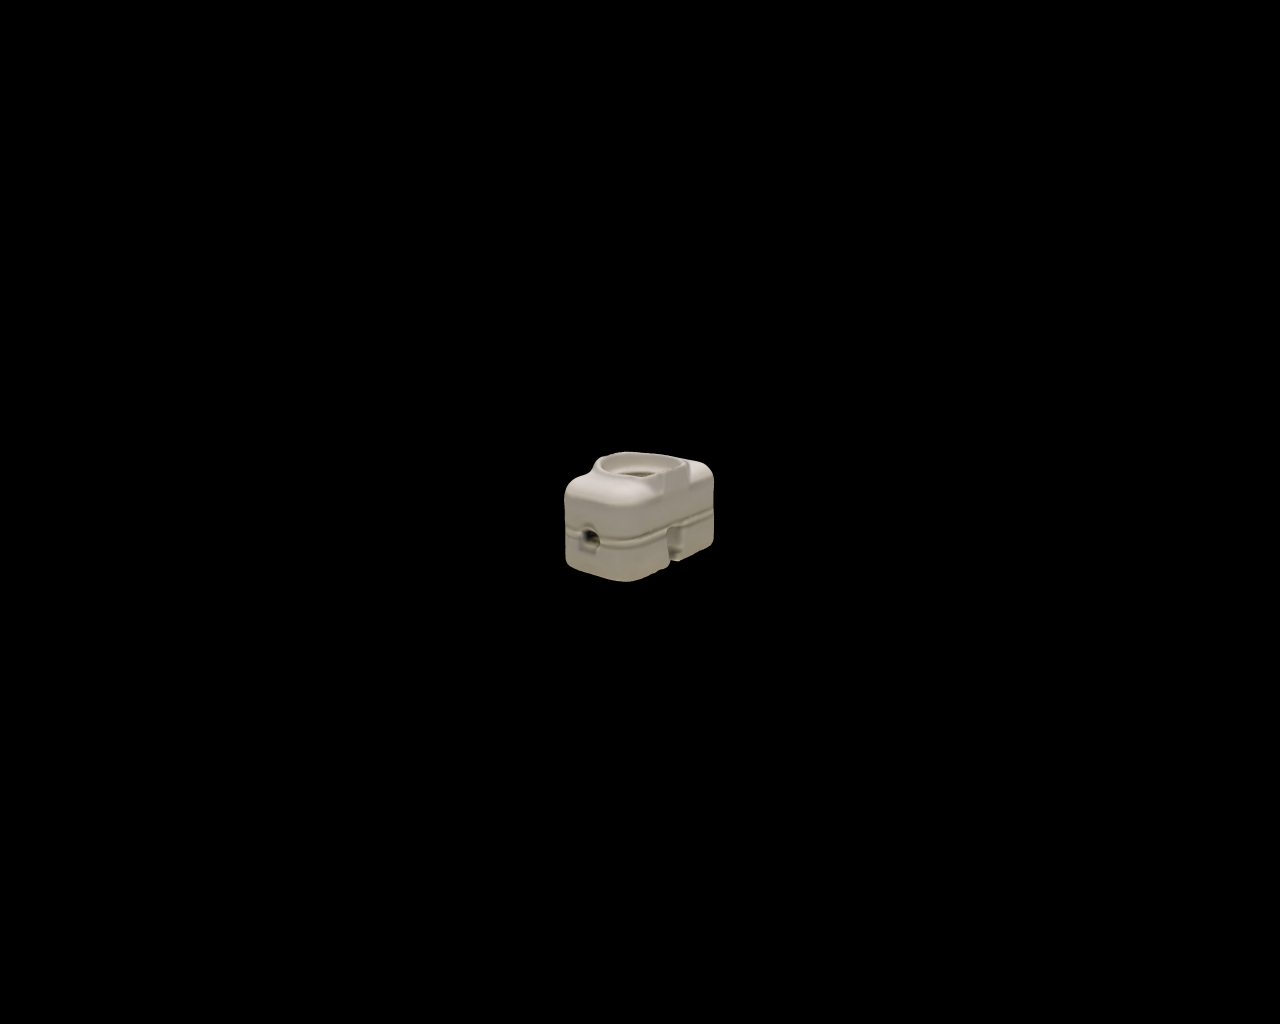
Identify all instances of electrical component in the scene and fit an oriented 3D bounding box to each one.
[{"bbox_3d":[0.001,-0.003,0.650,0.054,0.059,0.095,14,22,38],"label":"electrical component"}]
